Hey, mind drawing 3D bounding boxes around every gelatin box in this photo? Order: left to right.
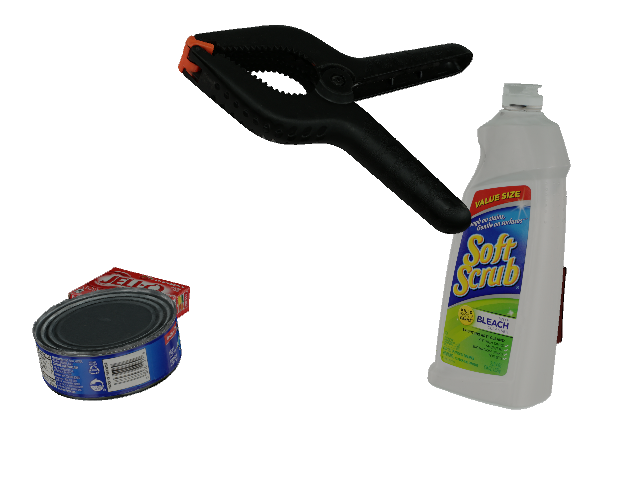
[{"bbox_3d":[-0.179,0.057,1.001,0.089,0.030,0.073,13,23,23],"label":"gelatin box"}]

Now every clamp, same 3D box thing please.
[{"bbox_3d":[0.011,-0.086,0.702,0.209,0.164,0.036,10,-38,-15],"label":"clamp"}]

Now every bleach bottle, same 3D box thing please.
[{"bbox_3d":[0.145,0.001,0.852,0.103,0.251,0.067,12,15,41],"label":"bleach bottle"}]

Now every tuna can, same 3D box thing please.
[{"bbox_3d":[-0.127,0.061,0.643,0.086,0.034,0.086,-4,23,2],"label":"tuna can"}]

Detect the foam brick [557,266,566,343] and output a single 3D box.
[{"bbox_3d":[0.203,0.062,1.040,0.053,0.078,0.051,12,18,41],"label":"foam brick"}]
